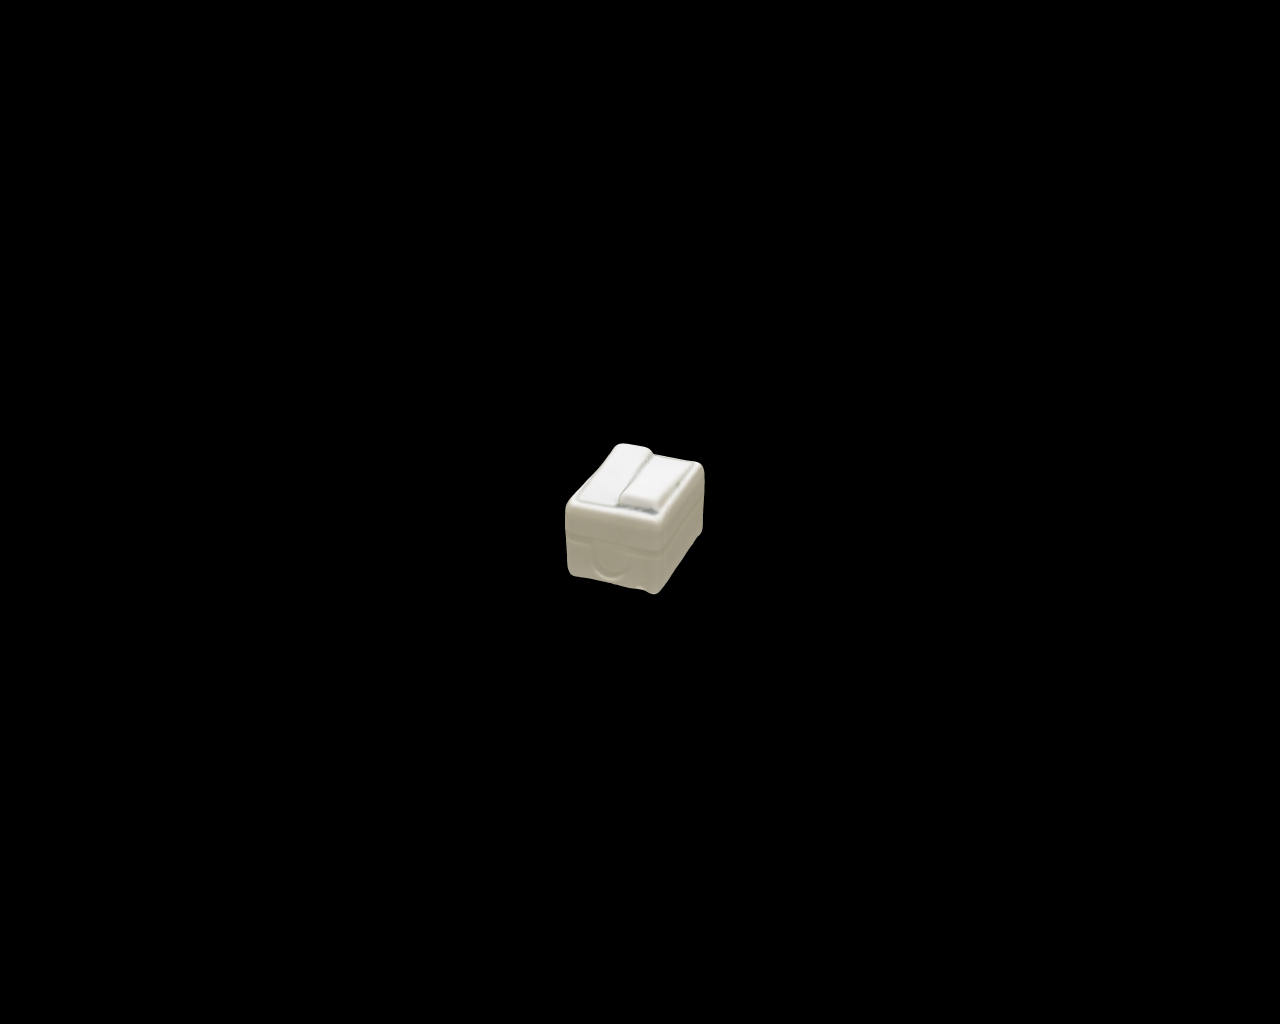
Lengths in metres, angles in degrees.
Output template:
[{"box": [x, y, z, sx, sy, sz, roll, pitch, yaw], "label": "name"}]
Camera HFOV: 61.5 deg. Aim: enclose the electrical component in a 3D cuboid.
[{"box": [0.001, -0.003, 0.650, 0.062, 0.061, 0.096, 12, 33, 19], "label": "electrical component"}]
